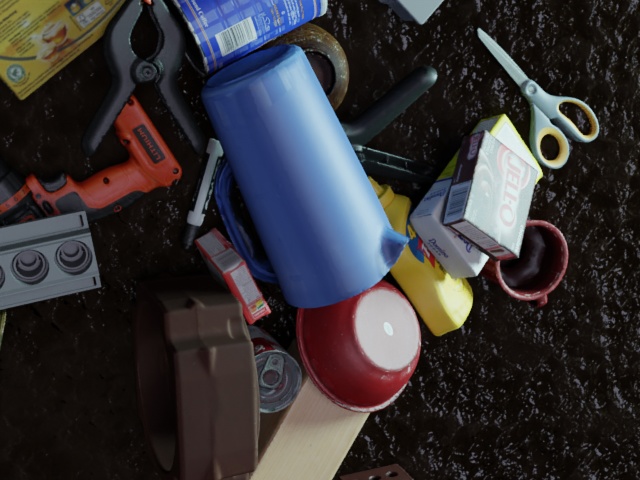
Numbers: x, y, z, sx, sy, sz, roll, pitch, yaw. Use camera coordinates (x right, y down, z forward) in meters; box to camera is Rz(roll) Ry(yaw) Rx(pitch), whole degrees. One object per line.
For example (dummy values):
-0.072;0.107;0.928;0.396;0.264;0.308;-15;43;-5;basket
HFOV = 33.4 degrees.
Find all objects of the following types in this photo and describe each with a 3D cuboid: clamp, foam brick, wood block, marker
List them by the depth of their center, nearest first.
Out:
-0.159;-0.156;1.025;0.120;0.039;0.171;4;107;-28;clamp
-0.125;-0.048;1.134;0.020;0.020;0.121;15;97;-21;marker
0.035;-0.106;1.139;0.209;0.036;0.164;-11;137;-11;clamp
-0.032;0.227;1.189;0.090;0.090;0.206;29;92;-22;wood block
0.066;0.304;1.260;0.078;0.053;0.051;-9;105;-18;foam brick

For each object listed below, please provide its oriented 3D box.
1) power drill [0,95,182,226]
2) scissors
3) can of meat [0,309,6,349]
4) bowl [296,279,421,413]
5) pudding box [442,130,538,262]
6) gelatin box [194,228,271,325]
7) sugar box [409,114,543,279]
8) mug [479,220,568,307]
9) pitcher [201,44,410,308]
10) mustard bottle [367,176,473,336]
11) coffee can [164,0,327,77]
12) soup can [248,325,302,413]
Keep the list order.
-0.248;-0.069;1.068;0.187;0.057;0.184;-35;114;-6;power drill
0.238;-0.155;1.236;0.201;0.016;0.096;27;93;-22;scissors
-0.365;0.113;1.068;0.083;0.057;0.102;9;98;-18;can of meat
0.055;0.100;1.138;0.161;0.055;0.162;14;66;-34;bowl
0.181;-0.046;1.134;0.090;0.039;0.113;32;64;-29;pudding box
-0.092;0.037;1.119;0.030;0.089;0.073;-32;124;-11;gelatin box
0.175;-0.049;1.185;0.093;0.048;0.176;52;58;-20;sugar box
0.231;0.025;1.238;0.093;0.082;0.117;-32;110;-10;mug
-0.030;-0.061;1.060;0.149;0.145;0.243;-29;110;-9;pitcher
0.099;0.009;1.184;0.058;0.096;0.191;-25;112;28;mustard bottle
-0.078;-0.240;1.062;0.140;0.103;0.103;-30;110;-10;coffee can
-0.067;0.137;1.150;0.068;0.102;0.068;-4;103;-18;soup can
